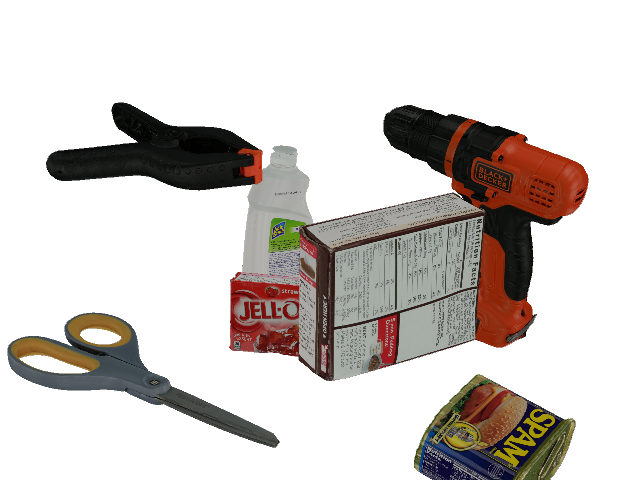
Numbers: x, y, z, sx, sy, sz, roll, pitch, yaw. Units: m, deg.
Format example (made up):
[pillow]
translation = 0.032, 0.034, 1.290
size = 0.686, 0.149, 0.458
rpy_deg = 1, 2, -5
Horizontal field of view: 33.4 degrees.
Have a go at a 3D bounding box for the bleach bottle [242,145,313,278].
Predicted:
[bleach bottle]
translation = -0.045, 0.008, 1.303
size = 0.102, 0.251, 0.068
rpy_deg = -10, 25, -35

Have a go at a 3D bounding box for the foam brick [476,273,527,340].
[foam brick]
translation = 0.179, 0.063, 1.106
size = 0.051, 0.078, 0.053
rpy_deg = -14, 20, -42

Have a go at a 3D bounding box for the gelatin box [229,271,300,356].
[gelatin box]
translation = -0.043, 0.072, 1.032
size = 0.089, 0.073, 0.030
rpy_deg = 5, 16, 10

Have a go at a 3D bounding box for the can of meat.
[can of meat]
translation = 0.132, 0.157, 0.816
size = 0.084, 0.057, 0.101
rpy_deg = 27, 40, 28

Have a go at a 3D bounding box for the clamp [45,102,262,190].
[clamp]
translation = -0.133, -0.069, 0.870
size = 0.172, 0.039, 0.120
rpy_deg = 13, 40, 26

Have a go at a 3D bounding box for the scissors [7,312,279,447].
[scissors]
translation = -0.110, 0.088, 0.716
size = 0.202, 0.016, 0.096
rpy_deg = 11, 27, 12

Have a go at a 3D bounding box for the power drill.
[power drill]
translation = 0.127, -0.013, 0.913
size = 0.185, 0.188, 0.057
rpy_deg = 26, 41, 30

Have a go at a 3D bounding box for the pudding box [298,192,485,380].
[pudding box]
translation = 0.042, 0.027, 0.635
size = 0.113, 0.090, 0.039
rpy_deg = -14, 27, -29
